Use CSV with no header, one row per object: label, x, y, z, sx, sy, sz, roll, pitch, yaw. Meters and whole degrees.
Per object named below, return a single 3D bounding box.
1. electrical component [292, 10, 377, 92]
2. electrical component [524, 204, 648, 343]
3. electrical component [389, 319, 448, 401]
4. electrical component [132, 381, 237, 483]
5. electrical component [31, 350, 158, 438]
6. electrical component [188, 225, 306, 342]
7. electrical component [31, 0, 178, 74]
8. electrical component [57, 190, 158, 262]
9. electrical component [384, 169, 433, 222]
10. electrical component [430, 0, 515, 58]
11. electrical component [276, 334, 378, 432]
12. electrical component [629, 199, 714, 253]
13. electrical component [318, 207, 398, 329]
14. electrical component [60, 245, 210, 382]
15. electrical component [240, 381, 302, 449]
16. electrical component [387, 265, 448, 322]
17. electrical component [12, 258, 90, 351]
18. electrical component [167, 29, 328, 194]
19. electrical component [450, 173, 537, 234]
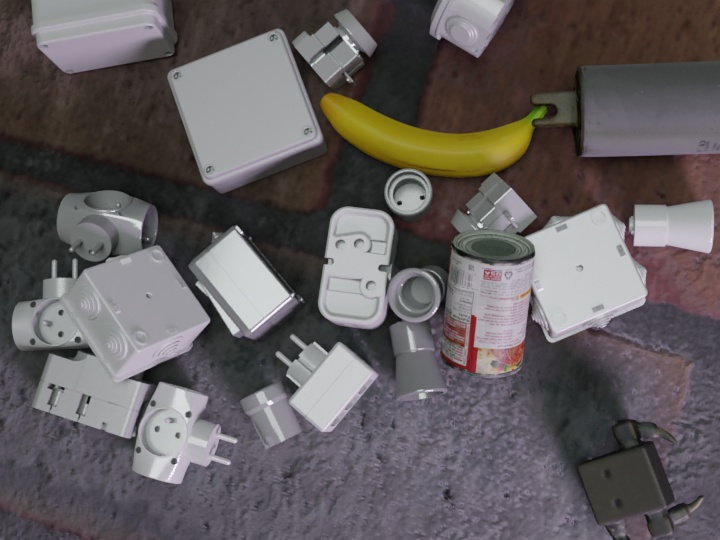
electrical component,-0.019,-0.194,0.942,0.055,0.048,0.066,-41,79,7
electrical component,0.180,0.002,0.888,0.100,0.048,0.099,-23,79,3
electrical component,0.046,0.073,0.897,0.044,0.044,0.065,-10,76,5
electrical component,-0.143,0.142,0.906,0.079,0.044,0.077,16,84,9
electrical component,-0.223,0.103,0.918,0.089,0.050,0.055,16,84,9
electrical component,-0.102,0.010,0.912,0.061,0.061,0.096,-40,79,0
electrical component,-0.226,-0.221,0.953,0.113,0.078,0.057,-9,78,5
electrical component,-0.224,-0.033,0.927,0.077,0.079,0.044,8,119,8
electrical component,0.042,-0.062,0.914,0.040,0.046,0.040,-1,82,6
electrical component,0.098,-0.225,0.916,0.051,0.080,0.080,32,86,5
electrical component,-0.036,0.086,0.900,0.077,0.047,0.065,40,88,10
electrical component,0.256,-0.037,0.889,0.065,0.044,0.044,1,82,12
electrical component,0.000,0.000,0.903,0.054,0.059,0.095,7,83,8
electrical component,-0.186,0.033,0.901,0.099,0.100,0.048,54,131,11
electrical component,-0.074,0.122,0.904,0.040,0.040,0.046,-27,85,2
electrical component,0.053,0.016,0.891,0.044,0.065,0.044,2,98,18
electrical component,-0.257,0.029,0.936,0.077,0.044,0.079,-3,81,6
electrical component,-0.097,-0.137,0.936,0.109,0.056,0.108,-21,80,3
electrical component,0.110,-0.044,0.900,0.055,0.066,0.048,-43,115,7
